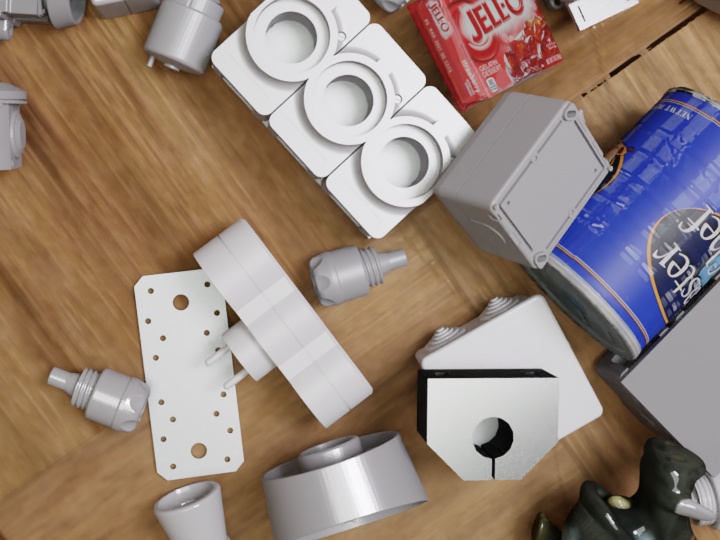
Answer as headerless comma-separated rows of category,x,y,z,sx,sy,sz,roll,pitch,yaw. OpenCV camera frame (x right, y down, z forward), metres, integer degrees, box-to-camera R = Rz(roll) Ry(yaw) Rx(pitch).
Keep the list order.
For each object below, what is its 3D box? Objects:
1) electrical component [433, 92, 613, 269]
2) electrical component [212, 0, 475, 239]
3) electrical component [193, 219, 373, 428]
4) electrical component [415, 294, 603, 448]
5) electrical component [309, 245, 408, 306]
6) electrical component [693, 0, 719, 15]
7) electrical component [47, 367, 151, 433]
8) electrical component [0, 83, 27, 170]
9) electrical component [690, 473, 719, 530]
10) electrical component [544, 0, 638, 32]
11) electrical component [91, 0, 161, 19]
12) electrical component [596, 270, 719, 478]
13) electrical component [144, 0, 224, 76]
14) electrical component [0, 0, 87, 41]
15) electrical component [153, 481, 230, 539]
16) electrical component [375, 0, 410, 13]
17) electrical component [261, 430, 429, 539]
electrical component,0.098,-0.060,0.637,0.096,0.061,0.061,-53,129,-13
electrical component,-0.010,-0.103,0.667,0.089,0.062,0.150,-43,97,-3
electrical component,-0.061,0.044,0.671,0.074,0.052,0.138,-37,99,-4
electrical component,0.093,0.072,0.694,0.100,0.048,0.099,-29,96,-4
electrical component,0.000,0.000,0.687,0.061,0.035,0.035,-16,95,-7
electrical component,0.257,-0.211,0.694,0.059,0.054,0.095,25,90,-7
electrical component,-0.165,0.077,0.674,0.061,0.035,0.035,22,91,-5
electrical component,-0.238,-0.085,0.635,0.080,0.080,0.051,-1,98,-6
electrical component,0.233,0.152,0.716,0.062,0.043,0.043,-9,94,-4
electrical component,0.135,-0.193,0.677,0.042,0.064,0.081,-25,96,-5
electrical component,-0.132,-0.205,0.655,0.076,0.047,0.083,-13,94,-5
electrical component,0.241,0.045,0.702,0.150,0.062,0.089,-45,97,-2
electrical component,-0.104,-0.157,0.664,0.040,0.040,0.078,22,90,-7
electrical component,-0.198,-0.171,0.651,0.055,0.048,0.066,4,93,1
electrical component,-0.100,0.173,0.683,0.044,0.044,0.065,-18,100,-5
electrical component,0.012,-0.195,0.678,0.035,0.035,0.061,-40,94,-3
electrical component,-0.010,0.138,0.664,0.099,0.099,0.064,-18,89,-5
